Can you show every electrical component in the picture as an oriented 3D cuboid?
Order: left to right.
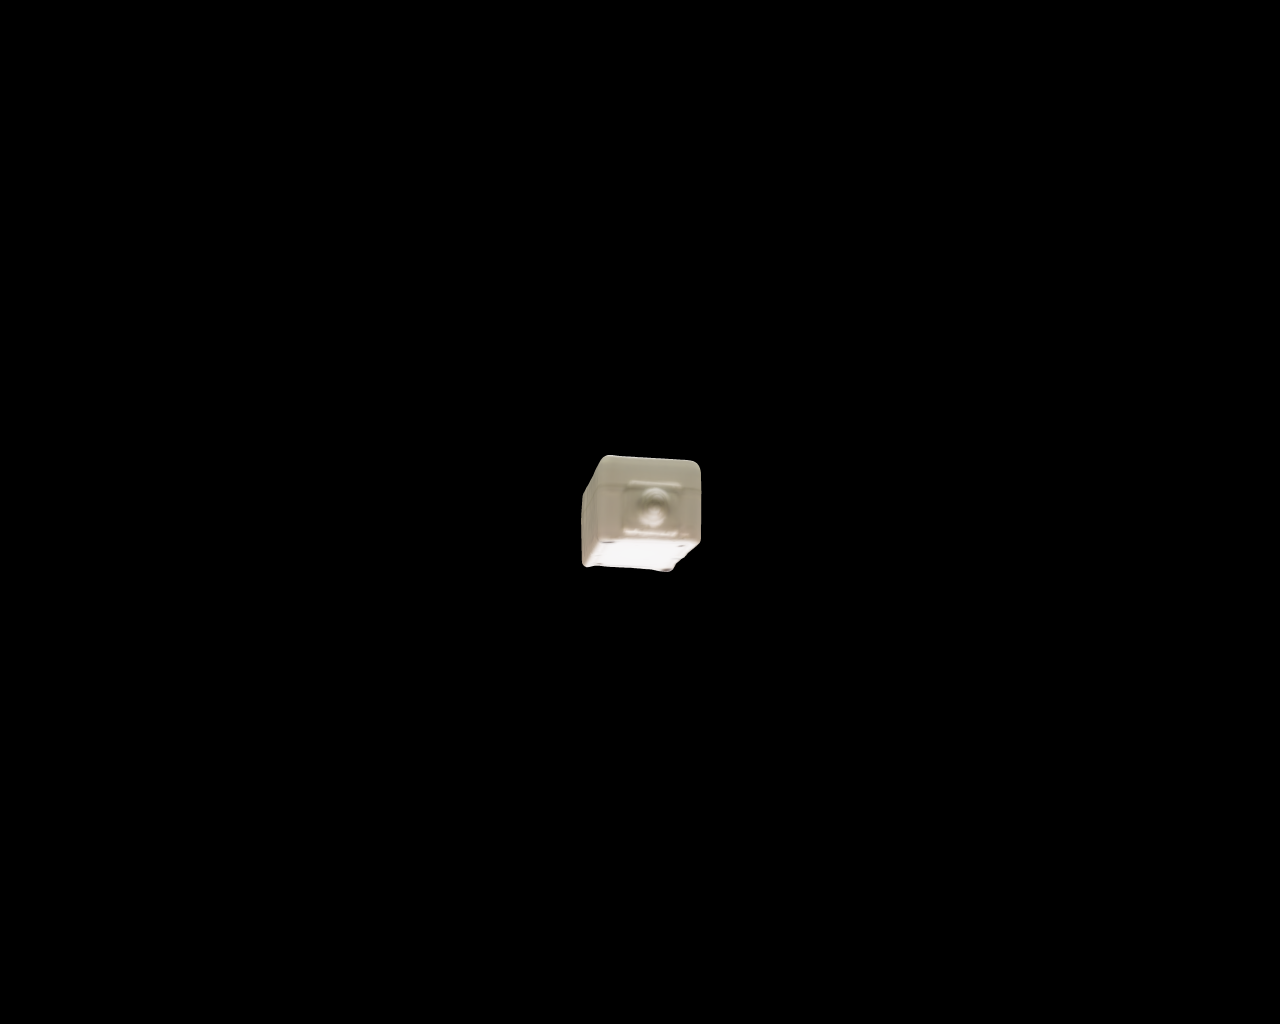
[{"bbox_3d":[0.001,-0.003,0.650,0.062,0.061,0.096,3,-16,-11],"label":"electrical component"}]
